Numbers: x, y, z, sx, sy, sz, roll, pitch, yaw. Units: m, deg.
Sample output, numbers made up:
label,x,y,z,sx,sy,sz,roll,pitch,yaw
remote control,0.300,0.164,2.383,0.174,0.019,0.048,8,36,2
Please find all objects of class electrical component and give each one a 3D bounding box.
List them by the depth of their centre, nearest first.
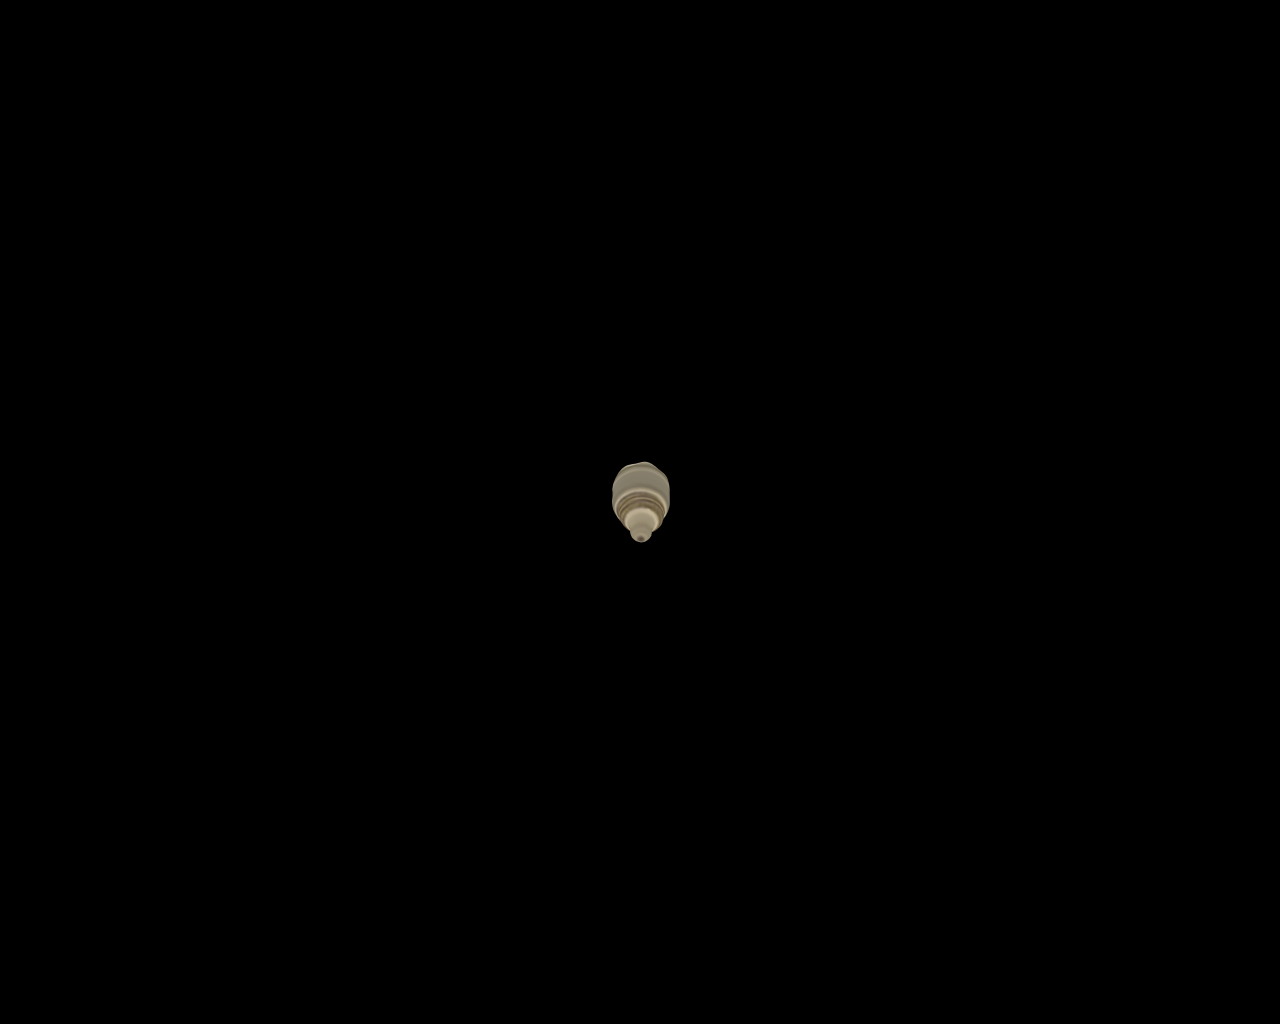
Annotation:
label,x,y,z,sx,sy,sz,roll,pitch,yaw
electrical component,0.001,-0.003,0.650,0.035,0.035,0.061,0,38,0
